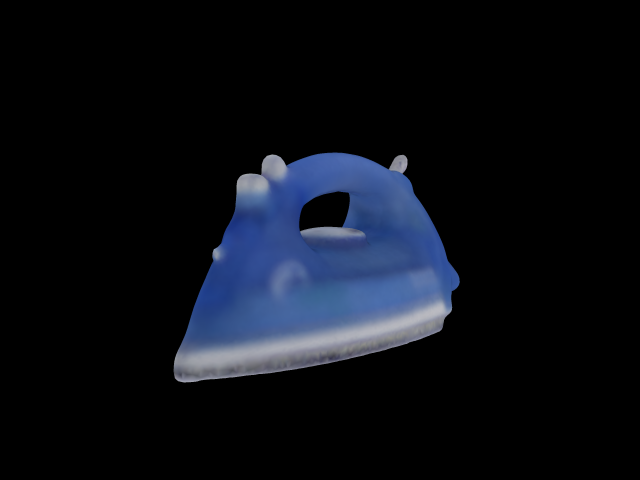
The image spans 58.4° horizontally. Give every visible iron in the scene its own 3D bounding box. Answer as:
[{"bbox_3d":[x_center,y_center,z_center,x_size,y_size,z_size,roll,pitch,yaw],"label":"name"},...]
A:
[{"bbox_3d":[0.004,0.001,0.400,0.118,0.141,0.259,2,3,36],"label":"iron"}]
